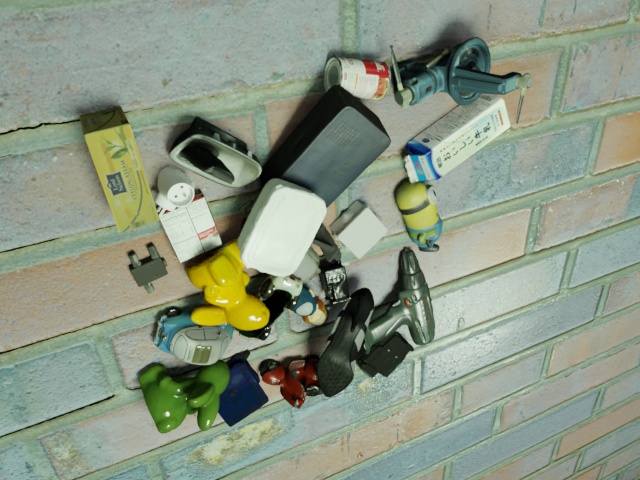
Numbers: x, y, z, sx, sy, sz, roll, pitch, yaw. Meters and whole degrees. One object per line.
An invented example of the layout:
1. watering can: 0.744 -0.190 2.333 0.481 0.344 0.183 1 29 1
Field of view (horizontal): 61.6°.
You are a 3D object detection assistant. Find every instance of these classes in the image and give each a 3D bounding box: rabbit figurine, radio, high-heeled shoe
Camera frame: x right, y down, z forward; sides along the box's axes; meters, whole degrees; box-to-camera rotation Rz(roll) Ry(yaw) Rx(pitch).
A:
1. rabbit figurine: -0.260 0.301 1.083 0.170 0.159 0.121 -28 117 -14
2. radio: 0.008 -0.149 0.967 0.131 0.073 0.229 24 125 -37
3. high-heeled shoe: 0.057 0.222 1.189 0.086 0.145 0.248 22 122 3
4. rabbit figurine: -0.172 0.105 1.009 0.162 0.122 0.173 -30 107 23

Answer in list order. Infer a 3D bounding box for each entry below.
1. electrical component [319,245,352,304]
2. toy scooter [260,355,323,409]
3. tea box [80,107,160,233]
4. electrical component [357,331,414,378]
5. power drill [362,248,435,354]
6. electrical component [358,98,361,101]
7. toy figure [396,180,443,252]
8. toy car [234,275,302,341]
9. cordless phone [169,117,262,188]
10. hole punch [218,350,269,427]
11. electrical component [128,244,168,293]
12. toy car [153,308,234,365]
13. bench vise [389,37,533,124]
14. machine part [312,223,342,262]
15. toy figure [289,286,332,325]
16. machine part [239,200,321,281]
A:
1. electrical component: 0.027 0.072 1.143 0.048 0.075 0.119 -15 99 -12
2. toy scooter: -0.039 0.326 1.226 0.184 0.135 0.075 6 114 -32
3. tea box: -0.313 -0.110 0.842 0.068 0.098 0.169 -20 124 -18
4. electrical component: 0.156 0.283 1.356 0.134 0.058 0.114 -46 127 2
5. power drill: 0.164 0.158 1.260 0.207 0.086 0.231 -25 103 -13
6. electrical component: 0.044 -0.225 1.003 0.102 0.045 0.078 -14 95 -24
7. toy figure: 0.220 -0.050 1.178 0.089 0.082 0.179 -27 129 -14
8. toy car: -0.109 0.139 1.099 0.073 0.056 0.201 26 126 -20
9. cordless phone: -0.151 -0.118 0.869 0.146 0.184 0.088 25 99 -36
10. hole punch: -0.187 0.330 1.181 0.142 0.092 0.115 -32 125 -4
11. electrical component: -0.313 0.054 0.987 0.063 0.021 0.093 -24 126 -15
12. toy car: -0.239 0.194 1.061 0.161 0.103 0.109 8 113 -34
13. bench vise: 0.254 -0.290 0.964 0.223 0.241 0.128 -24 125 -34
14. machine part: -0.002 -0.003 1.067 0.039 0.084 0.138 -31 151 19
15. toy figure: -0.026 0.148 1.180 0.064 0.058 0.154 -16 138 30
16. machine part: -0.076 0.008 1.053 0.079 0.079 0.243 -43 130 1
